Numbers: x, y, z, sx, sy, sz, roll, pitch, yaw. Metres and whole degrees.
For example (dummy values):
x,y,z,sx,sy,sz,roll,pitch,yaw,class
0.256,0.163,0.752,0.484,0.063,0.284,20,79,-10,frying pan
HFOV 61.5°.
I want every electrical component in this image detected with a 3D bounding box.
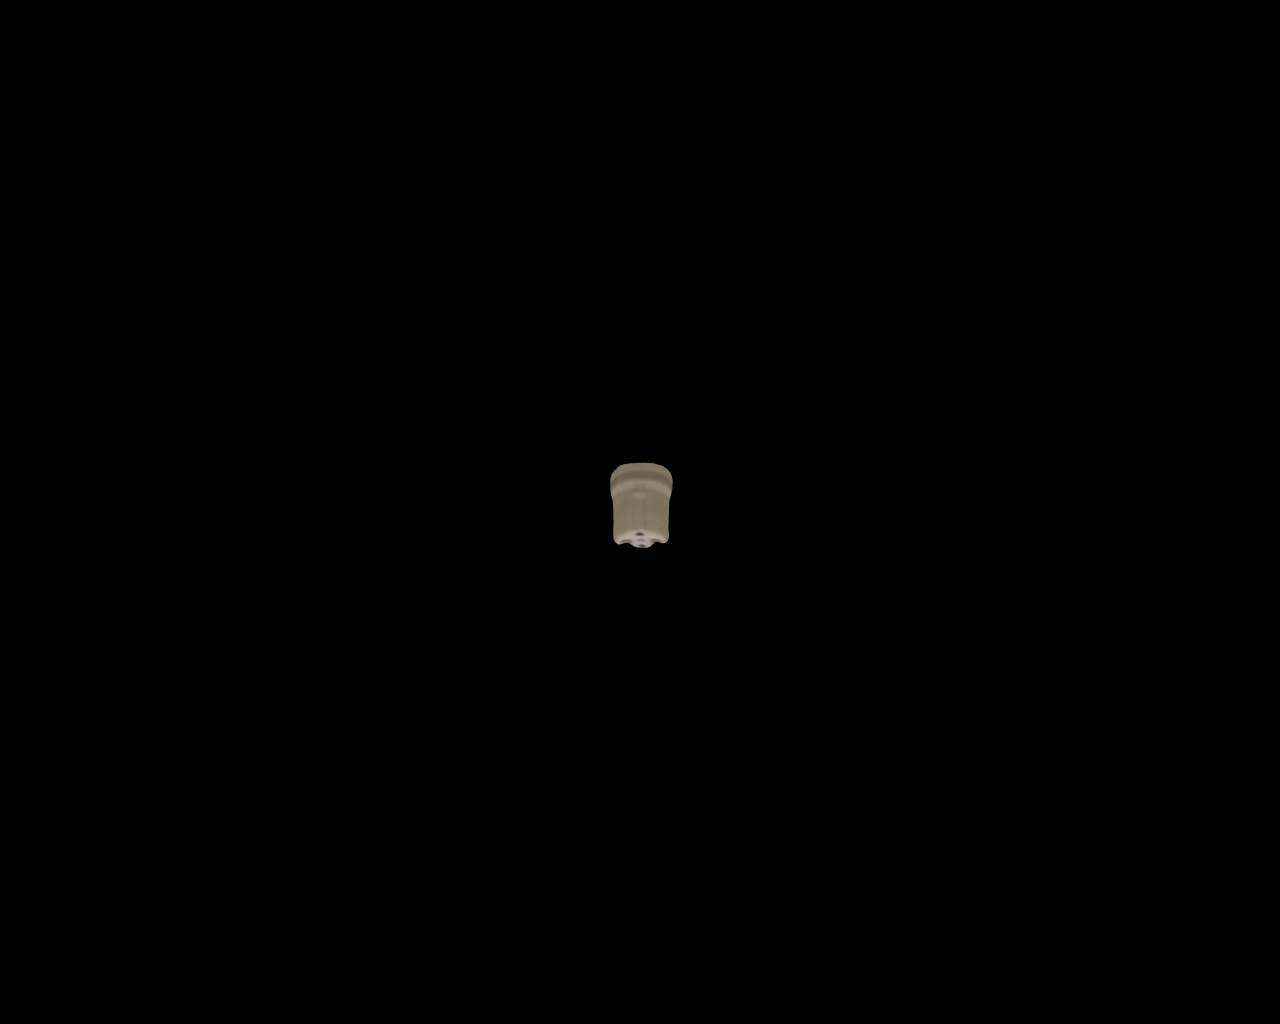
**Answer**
x,y,z,sx,sy,sz,roll,pitch,yaw,class
0.001,-0.003,0.650,0.040,0.046,0.040,0,-28,0,electrical component
